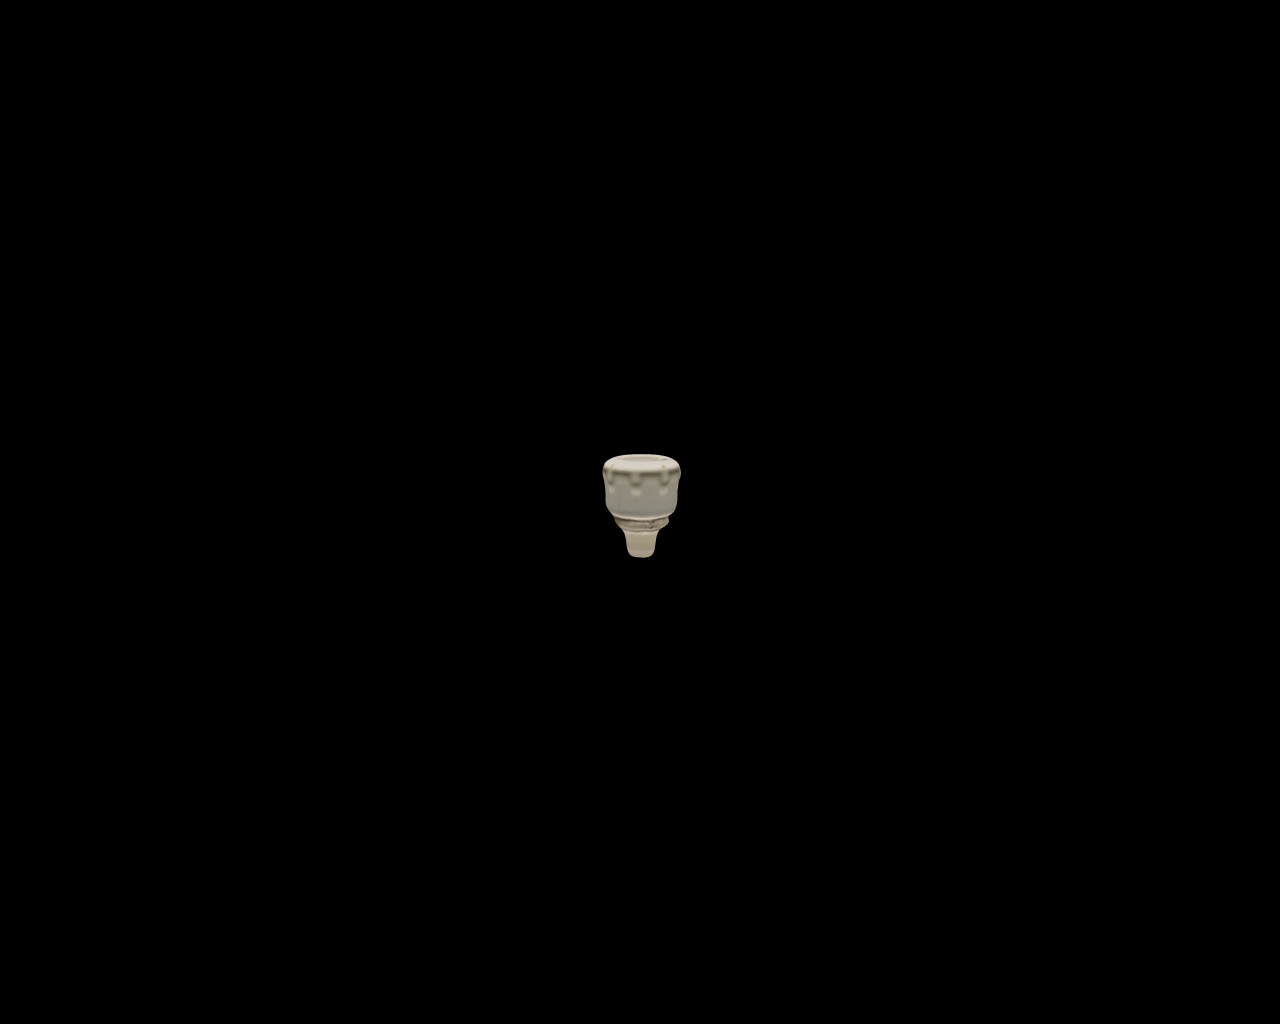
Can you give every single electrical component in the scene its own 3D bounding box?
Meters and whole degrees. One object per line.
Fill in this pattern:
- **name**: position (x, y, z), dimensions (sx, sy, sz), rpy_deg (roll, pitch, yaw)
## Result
- **electrical component**: position (0.001, -0.003, 0.650), dimensions (0.048, 0.062, 0.048), rpy_deg (0, 10, 0)
